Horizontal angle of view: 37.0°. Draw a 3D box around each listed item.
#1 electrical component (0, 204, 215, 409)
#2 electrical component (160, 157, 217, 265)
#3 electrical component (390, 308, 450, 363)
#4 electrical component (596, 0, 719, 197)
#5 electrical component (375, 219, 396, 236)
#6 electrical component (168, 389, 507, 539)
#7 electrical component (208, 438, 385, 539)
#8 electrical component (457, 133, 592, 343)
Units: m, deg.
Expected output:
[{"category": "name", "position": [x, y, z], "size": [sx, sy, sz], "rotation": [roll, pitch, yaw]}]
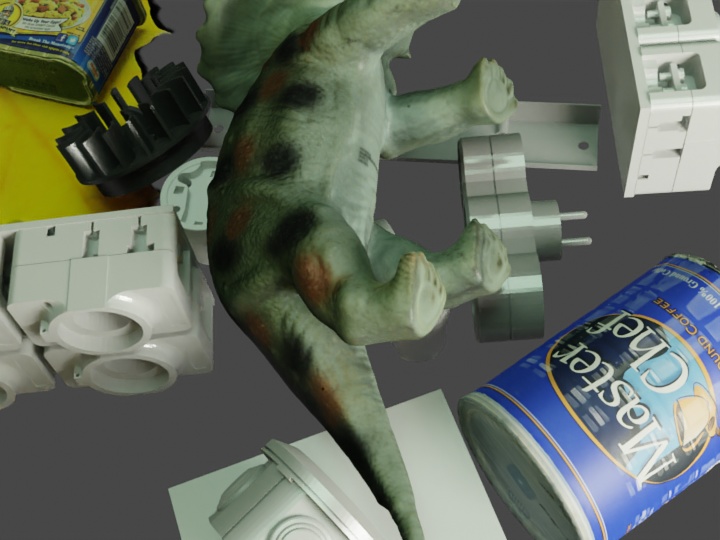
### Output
[{"category": "electrical component", "position": [-0.186, 0.028, 0.618], "size": [0.186, 0.105, 0.060], "rotation": [-7, 58, 3]}, {"category": "electrical component", "position": [-0.093, -0.035, 0.680], "size": [0.055, 0.047, 0.055], "rotation": [-3, 58, 5]}, {"category": "electrical component", "position": [0.033, 0.029, 0.627], "size": [0.040, 0.046, 0.040], "rotation": [-3, 58, 5]}, {"category": "electrical component", "position": [0.193, -0.134, 0.681], "size": [0.062, 0.089, 0.150], "rotation": [-3, 58, 5]}, {"category": "electrical component", "position": [0.000, 0.000, 0.649], "size": [0.055, 0.048, 0.066], "rotation": [-28, 59, -2]}, {"category": "electrical component", "position": [-0.010, 0.137, 0.556], "size": [0.150, 0.061, 0.089], "rotation": [-19, 58, -5]}, {"category": "electrical component", "position": [-0.027, 0.119, 0.485], "size": [0.051, 0.080, 0.080], "rotation": [-43, 63, -12]}, {"category": "electrical component", "position": [0.101, -0.022, 0.646], "size": [0.074, 0.052, 0.138], "rotation": [-5, 58, 4]}]
